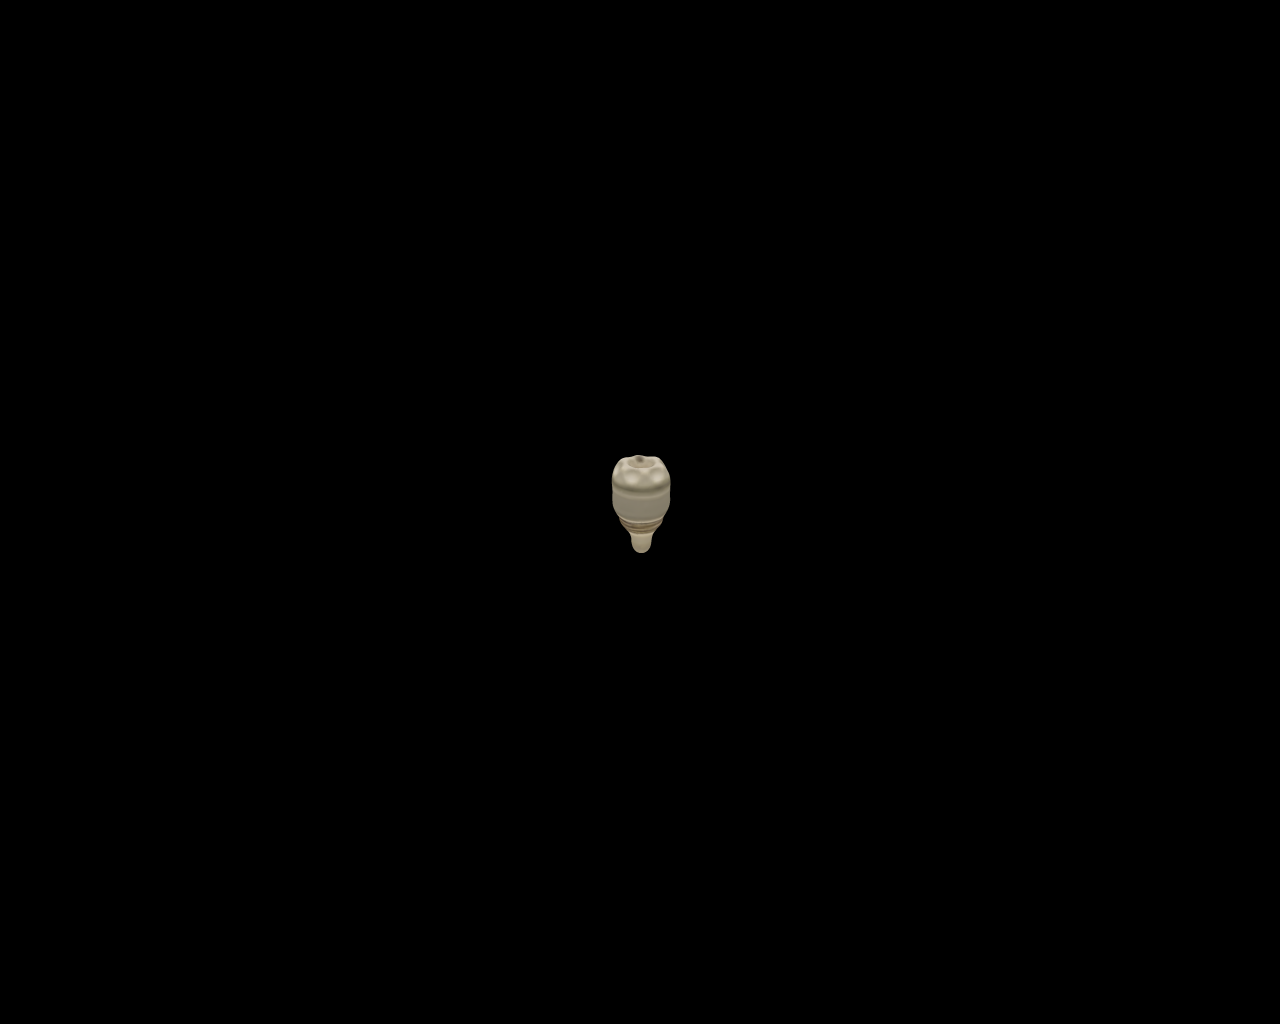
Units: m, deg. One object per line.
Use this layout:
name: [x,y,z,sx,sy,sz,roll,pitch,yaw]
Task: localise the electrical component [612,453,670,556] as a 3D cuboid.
electrical component: [0.001,-0.003,0.650,0.035,0.061,0.035,0,26,0]
